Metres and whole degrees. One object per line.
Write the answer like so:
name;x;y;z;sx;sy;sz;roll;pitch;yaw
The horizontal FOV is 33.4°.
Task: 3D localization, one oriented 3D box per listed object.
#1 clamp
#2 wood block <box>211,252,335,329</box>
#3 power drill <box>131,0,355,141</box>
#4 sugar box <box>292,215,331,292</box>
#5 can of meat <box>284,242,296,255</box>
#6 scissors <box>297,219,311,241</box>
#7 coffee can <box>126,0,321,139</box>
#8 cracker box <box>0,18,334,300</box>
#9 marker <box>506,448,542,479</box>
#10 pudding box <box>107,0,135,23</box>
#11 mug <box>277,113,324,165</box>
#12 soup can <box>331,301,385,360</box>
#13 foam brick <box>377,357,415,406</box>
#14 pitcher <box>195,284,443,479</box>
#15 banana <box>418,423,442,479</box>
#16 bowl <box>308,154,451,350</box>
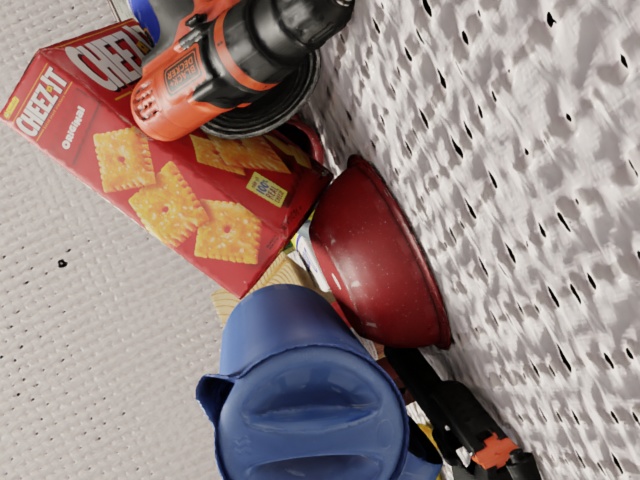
clamp;0.100;0.139;0.800;0.164;0.036;0.210;62;173;8
wood block;-0.023;0.097;1.138;0.090;0.091;0.206;61;-172;25
power drill;-0.067;-0.172;0.642;0.185;0.057;0.188;-24;76;41
sugar box;-0.020;-0.036;1.041;0.093;0.048;0.176;-179;65;-82
can of meat;-0.057;-0.022;1.137;0.084;0.102;0.057;63;175;-5
scissors;-0.006;0.001;0.970;0.202;0.016;0.096;22;149;55
coffee can;-0.074;-0.156;0.777;0.140;0.102;0.103;59;171;39
cracker box;-0.103;-0.069;0.798;0.213;0.072;0.164;38;-157;-1
marker;0.150;0.189;0.686;0.121;0.020;0.020;65;173;-6
pudding box;-0.116;-0.192;0.920;0.039;0.113;0.090;-124;11;-73
mug;-0.054;-0.075;0.941;0.081;0.093;0.117;-116;30;-52
soup can;0.017;0.093;0.988;0.068;0.102;0.068;63;174;12
foam brick;0.048;0.139;1.024;0.051;0.078;0.053;57;172;43
pitcher;-0.009;0.116;0.825;0.243;0.145;0.149;-120;8;-77
banana;0.107;0.228;1.085;0.070;0.037;0.198;40;160;36
bowl;0.035;0.020;0.791;0.162;0.055;0.162;62;172;14
